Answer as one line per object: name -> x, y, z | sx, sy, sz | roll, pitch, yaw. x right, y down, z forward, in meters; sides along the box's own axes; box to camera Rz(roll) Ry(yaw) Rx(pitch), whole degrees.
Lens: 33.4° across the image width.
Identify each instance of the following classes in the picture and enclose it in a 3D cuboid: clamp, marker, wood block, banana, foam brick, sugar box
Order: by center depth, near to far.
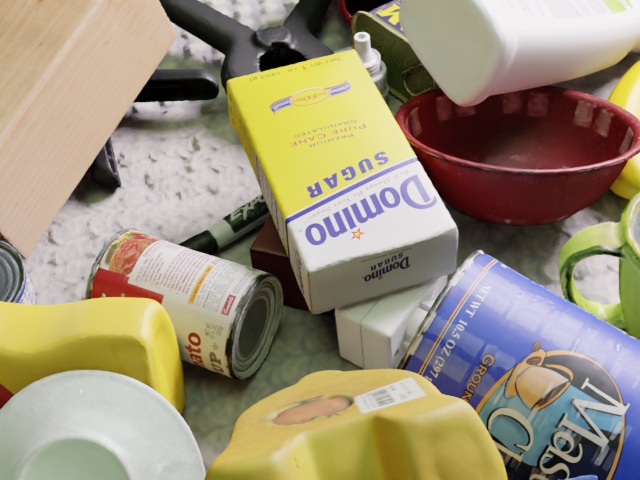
sugar box -> 0.009, -0.042, 0.659 | 0.093, 0.048, 0.176 | -17, 47, -10
foam brick -> -0.005, 0.001, 0.688 | 0.053, 0.051, 0.078 | 14, 50, 17
marker -> -0.048, -0.016, 0.732 | 0.121, 0.020, 0.020 | -33, 52, -22
wood block -> -0.201, -0.103, 0.748 | 0.090, 0.090, 0.206 | 18, 67, 26
banana -> 0.237, -0.089, 0.758 | 0.069, 0.037, 0.197 | 26, 54, 5
clamp -> -0.161, -0.117, 0.825 | 0.120, 0.039, 0.172 | -35, 55, -20
clamp -> -0.049, -0.150, 0.841 | 0.164, 0.036, 0.210 | -5, 48, -10

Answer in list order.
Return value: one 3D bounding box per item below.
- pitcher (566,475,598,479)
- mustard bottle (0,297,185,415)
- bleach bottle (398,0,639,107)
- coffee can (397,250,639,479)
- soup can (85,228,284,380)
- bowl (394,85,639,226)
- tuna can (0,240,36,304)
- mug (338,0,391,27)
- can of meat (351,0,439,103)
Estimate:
pitcher -> 0.097, 0.225, 0.398 | 0.149, 0.145, 0.242 | 34, 75, 28
mustard bottle -> -0.178, 0.076, 0.607 | 0.191, 0.096, 0.058 | 0, 43, 7
bleach bottle -> 0.180, -0.155, 0.766 | 0.250, 0.068, 0.103 | -10, 57, -35
coffee can -> 0.117, 0.083, 0.543 | 0.140, 0.103, 0.102 | 30, 56, 16
soup can -> -0.082, 0.038, 0.651 | 0.102, 0.068, 0.068 | 17, 51, 20
bowl -> 0.128, -0.053, 0.702 | 0.162, 0.055, 0.162 | 0, 27, 0
tuna can -> -0.229, 0.040, 0.690 | 0.086, 0.034, 0.086 | -3, 47, 3
mug -> 0.048, -0.227, 0.865 | 0.093, 0.117, 0.081 | -45, 54, 24
can of meat -> 0.088, -0.150, 0.817 | 0.083, 0.057, 0.102 | -30, 51, -24
